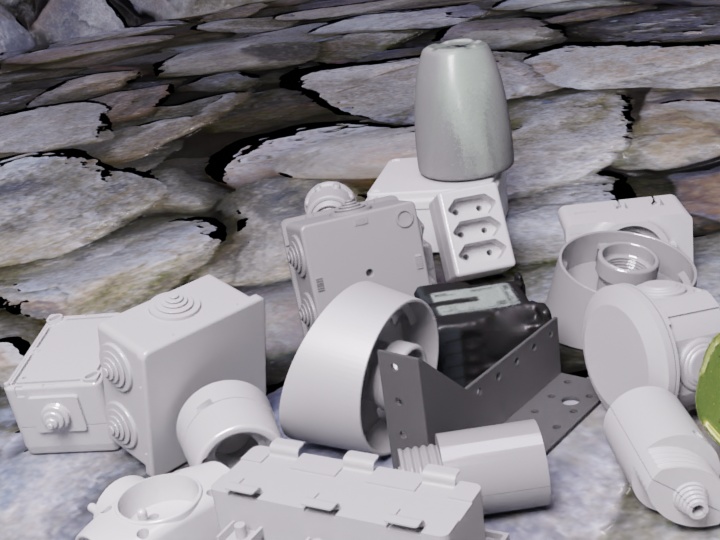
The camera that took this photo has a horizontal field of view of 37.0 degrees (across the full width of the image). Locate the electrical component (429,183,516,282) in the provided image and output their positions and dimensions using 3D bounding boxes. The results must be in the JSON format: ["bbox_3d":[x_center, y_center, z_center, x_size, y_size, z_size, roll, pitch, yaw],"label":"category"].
[{"bbox_3d":[0.082,-0.025,0.837,0.047,0.065,0.076,-11,-8,-9],"label":"electrical component"}]

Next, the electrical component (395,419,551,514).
[{"bbox_3d":[0.051,0.102,0.540,0.081,0.043,0.043,-8,21,-1],"label":"electrical component"}]

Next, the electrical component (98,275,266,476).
[{"bbox_3d":[-0.104,0.059,0.632,0.048,0.099,0.100,27,38,36],"label":"electrical component"}]

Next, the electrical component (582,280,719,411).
[{"bbox_3d":[0.164,0.045,0.599,0.051,0.080,0.080,-9,20,-20],"label":"electrical component"}]

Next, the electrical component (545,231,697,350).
[{"bbox_3d":[0.174,0.017,0.720,0.099,0.064,0.099,1,32,-1],"label":"electrical component"}]

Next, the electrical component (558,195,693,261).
[{"bbox_3d":[0.196,-0.020,0.794,0.089,0.050,0.055,-6,20,5],"label":"electrical component"}]

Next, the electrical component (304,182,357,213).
[{"bbox_3d":[-0.026,-0.047,0.953,0.048,0.048,0.062,-7,28,3],"label":"electrical component"}]

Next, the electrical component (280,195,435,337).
[{"bbox_3d":[0.000,0.000,0.747,0.100,0.099,0.048,-14,9,-16],"label":"electrical component"}]

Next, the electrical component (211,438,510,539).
[{"bbox_3d":[-0.005,0.121,0.484,0.121,0.063,0.079,4,24,29],"label":"electrical component"}]

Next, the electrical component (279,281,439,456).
[{"bbox_3d":[0.001,0.056,0.609,0.064,0.099,0.099,13,28,29],"label":"electrical component"}]

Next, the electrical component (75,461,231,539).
[{"bbox_3d":[-0.106,0.125,0.534,0.077,0.044,0.079,-25,27,-38],"label":"electrical component"}]

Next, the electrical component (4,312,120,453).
[{"bbox_3d":[-0.174,0.076,0.673,0.062,0.061,0.096,-4,29,10],"label":"electrical component"}]

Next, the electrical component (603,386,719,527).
[{"bbox_3d":[0.151,0.094,0.525,0.043,0.043,0.081,-8,21,0],"label":"electrical component"}]

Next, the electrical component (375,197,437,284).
[{"bbox_3d":[0.009,-0.016,0.805,0.083,0.075,0.047,-11,11,-6],"label":"electrical component"}]

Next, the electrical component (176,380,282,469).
[{"bbox_3d":[-0.069,0.095,0.588,0.055,0.055,0.047,-13,25,-14],"label":"electrical component"}]

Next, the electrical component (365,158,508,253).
[{"bbox_3d":[0.069,-0.057,0.927,0.109,0.056,0.108,-2,22,15],"label":"electrical component"}]
